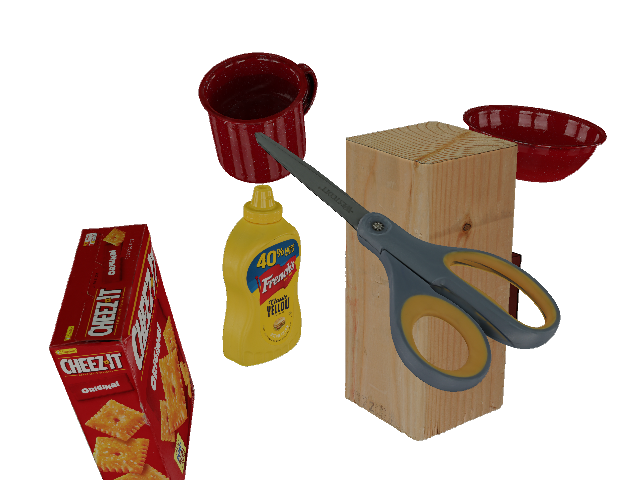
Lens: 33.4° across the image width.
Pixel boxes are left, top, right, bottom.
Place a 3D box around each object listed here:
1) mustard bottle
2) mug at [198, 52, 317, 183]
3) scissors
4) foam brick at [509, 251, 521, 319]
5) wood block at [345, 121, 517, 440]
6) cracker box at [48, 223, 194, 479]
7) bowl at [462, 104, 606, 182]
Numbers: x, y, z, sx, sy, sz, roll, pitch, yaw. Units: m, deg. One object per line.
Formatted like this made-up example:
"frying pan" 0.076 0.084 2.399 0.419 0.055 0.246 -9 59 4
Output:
"mustard bottle" -0.062 0.033 1.140 0.058 0.192 0.096 22 31 40
"mug" -0.047 -0.112 0.945 0.093 0.081 0.117 32 59 29
"scissors" 0.027 0.011 0.563 0.202 0.016 0.096 27 52 15
"foam brick" 0.162 0.048 1.061 0.051 0.078 0.053 -12 20 -36
"wood block" 0.079 0.027 0.782 0.090 0.206 0.090 -14 24 -35
"cracker box" -0.173 0.117 0.983 0.072 0.214 0.164 -6 37 4
"bowl" 0.238 -0.107 1.212 0.162 0.055 0.162 5 23 -2
